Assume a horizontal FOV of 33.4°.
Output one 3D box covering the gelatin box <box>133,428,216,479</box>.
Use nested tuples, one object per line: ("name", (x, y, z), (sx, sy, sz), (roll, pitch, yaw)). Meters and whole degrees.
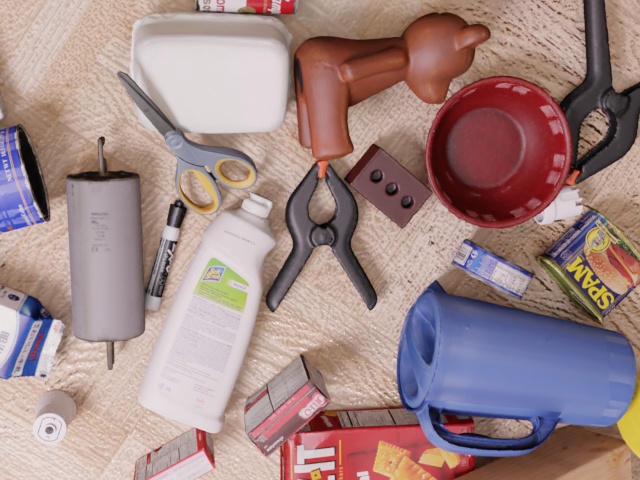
("gelatin box", (-0.158, 0.244, 1.156), (0.089, 0.073, 0.030), (-29, 103, -2))

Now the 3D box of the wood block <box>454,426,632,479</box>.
("wood block", (0.239, 0.284, 1.164), (0.205, 0.090, 0.091), (-16, 104, -34))

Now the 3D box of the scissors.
("scissors", (-0.124, -0.102, 1.069), (0.096, 0.016, 0.201), (-15, 136, 2))

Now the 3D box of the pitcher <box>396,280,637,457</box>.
("pitcher", (0.212, 0.145, 1.156), (0.242, 0.145, 0.149), (10, 105, -12))

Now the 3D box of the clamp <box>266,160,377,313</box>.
("clamp", (-0.008, 0.001, 1.148), (0.120, 0.039, 0.171), (-10, 95, -10))

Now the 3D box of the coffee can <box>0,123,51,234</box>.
("coffee can", (-0.351, -0.049, 1.060), (0.140, 0.103, 0.103), (-15, 102, -5))

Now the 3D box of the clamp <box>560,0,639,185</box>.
("clamp", (0.310, -0.161, 1.160), (0.164, 0.036, 0.210), (33, 95, -12))

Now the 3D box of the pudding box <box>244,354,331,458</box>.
("pudding box", (-0.037, 0.175, 1.138), (0.090, 0.113, 0.039), (-40, 101, 1))

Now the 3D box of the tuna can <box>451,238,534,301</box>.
("tuna can", (0.187, 0.032, 1.155), (0.086, 0.086, 0.034), (27, 94, -12))

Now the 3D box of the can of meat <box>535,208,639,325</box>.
("can of meat", (0.306, 0.028, 1.186), (0.084, 0.057, 0.102), (-43, 104, -1))

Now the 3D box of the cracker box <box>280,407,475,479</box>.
("cracker box", (0.064, 0.276, 1.192), (0.213, 0.072, 0.164), (-2, 100, -7))

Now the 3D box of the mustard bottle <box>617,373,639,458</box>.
("mustard bottle", (0.423, 0.204, 1.211), (0.191, 0.096, 0.058), (9, 140, -31))

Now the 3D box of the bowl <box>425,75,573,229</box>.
("bowl", (0.185, -0.096, 1.146), (0.162, 0.055, 0.162), (-2, 101, -8))

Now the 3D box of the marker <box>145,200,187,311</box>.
("marker", (-0.165, 0.016, 1.139), (0.020, 0.020, 0.121), (15, 98, -10))

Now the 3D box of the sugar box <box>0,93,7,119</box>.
("sugar box", (-0.413, -0.139, 1.065), (0.176, 0.048, 0.093), (-19, 102, -7))

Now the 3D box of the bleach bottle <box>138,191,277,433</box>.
("bleach bottle", (-0.104, 0.072, 1.137), (0.102, 0.068, 0.251), (23, 95, -11))

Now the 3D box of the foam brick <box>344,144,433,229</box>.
("foam brick", (0.073, -0.058, 1.141), (0.078, 0.051, 0.053), (38, 94, -13))

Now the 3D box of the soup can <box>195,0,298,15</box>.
("soup can", (-0.074, -0.263, 1.074), (0.102, 0.068, 0.068), (0, 101, -7))
